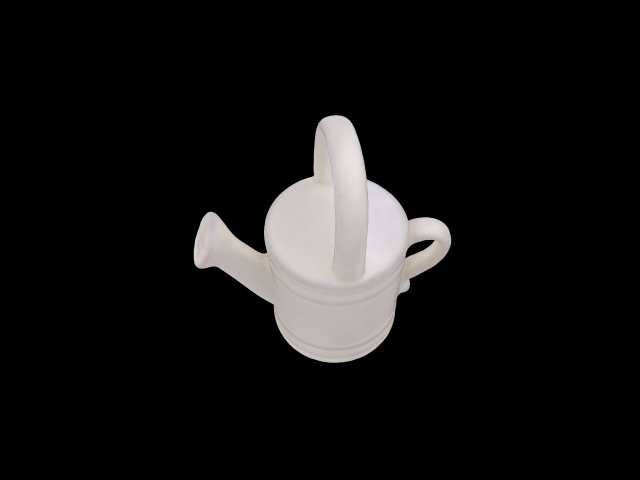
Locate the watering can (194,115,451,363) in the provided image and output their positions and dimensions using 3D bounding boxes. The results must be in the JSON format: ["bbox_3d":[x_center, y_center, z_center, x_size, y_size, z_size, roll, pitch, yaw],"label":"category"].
[{"bbox_3d":[0.004,0.003,0.399,0.173,0.194,0.100,-24,57,-16],"label":"watering can"}]
